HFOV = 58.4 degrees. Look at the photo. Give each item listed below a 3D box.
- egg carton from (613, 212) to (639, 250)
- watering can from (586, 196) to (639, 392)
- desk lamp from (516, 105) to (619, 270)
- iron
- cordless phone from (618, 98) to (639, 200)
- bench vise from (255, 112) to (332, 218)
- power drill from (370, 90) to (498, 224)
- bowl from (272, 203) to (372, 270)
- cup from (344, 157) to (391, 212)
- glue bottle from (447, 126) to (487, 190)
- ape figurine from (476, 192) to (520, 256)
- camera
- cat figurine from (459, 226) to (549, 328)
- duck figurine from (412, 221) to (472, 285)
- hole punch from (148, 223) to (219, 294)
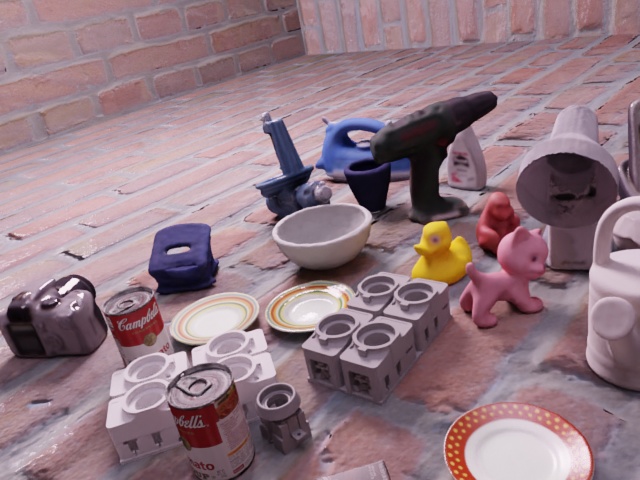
[{"bbox_3d":[0.479,-0.001,0.771,0.107,0.069,0.150,-17,26,-13],"label":"egg carton"},{"bbox_3d":[0.324,0.051,0.575,0.100,0.194,0.173,0,27,23],"label":"watering can"},{"bbox_3d":[0.346,-0.065,0.790,0.117,0.214,0.204,3,28,28],"label":"desk lamp"},{"bbox_3d":[0.113,-0.213,1.287,0.257,0.142,0.119,5,29,30],"label":"iron"},{"bbox_3d":[0.542,-0.136,0.893,0.147,0.185,0.094,-14,25,-6],"label":"cordless phone"},{"bbox_3d":[-0.043,-0.134,1.090,0.206,0.220,0.122,9,32,37],"label":"bench vise"},{"bbox_3d":[0.208,-0.143,1.019,0.229,0.209,0.075,-12,25,-3],"label":"power drill"},{"bbox_3d":[0.009,0.003,0.950,0.167,0.075,0.167,-9,25,5],"label":"bowl"},{"bbox_3d":[0.103,-0.110,1.127,0.091,0.095,0.118,4,29,30],"label":"cup"},{"bbox_3d":[0.281,-0.184,1.117,0.077,0.173,0.037,11,33,40],"label":"glue bottle"},{"bbox_3d":[0.276,-0.029,0.887,0.078,0.092,0.076,-18,26,-14],"label":"ape figurine"},{"bbox_3d":[-0.395,0.101,0.879,0.143,0.101,0.137,-4,26,15],"label":"camera"},{"bbox_3d":[0.241,0.035,0.735,0.128,0.118,0.067,-17,25,-12],"label":"cat figurine"},{"bbox_3d":[0.178,0.012,0.847,0.105,0.086,0.077,-25,29,-28],"label":"duck figurine"},{"bbox_3d":[-0.232,0.029,0.976,0.108,0.091,0.101,-8,25,6],"label":"hole punch"}]
